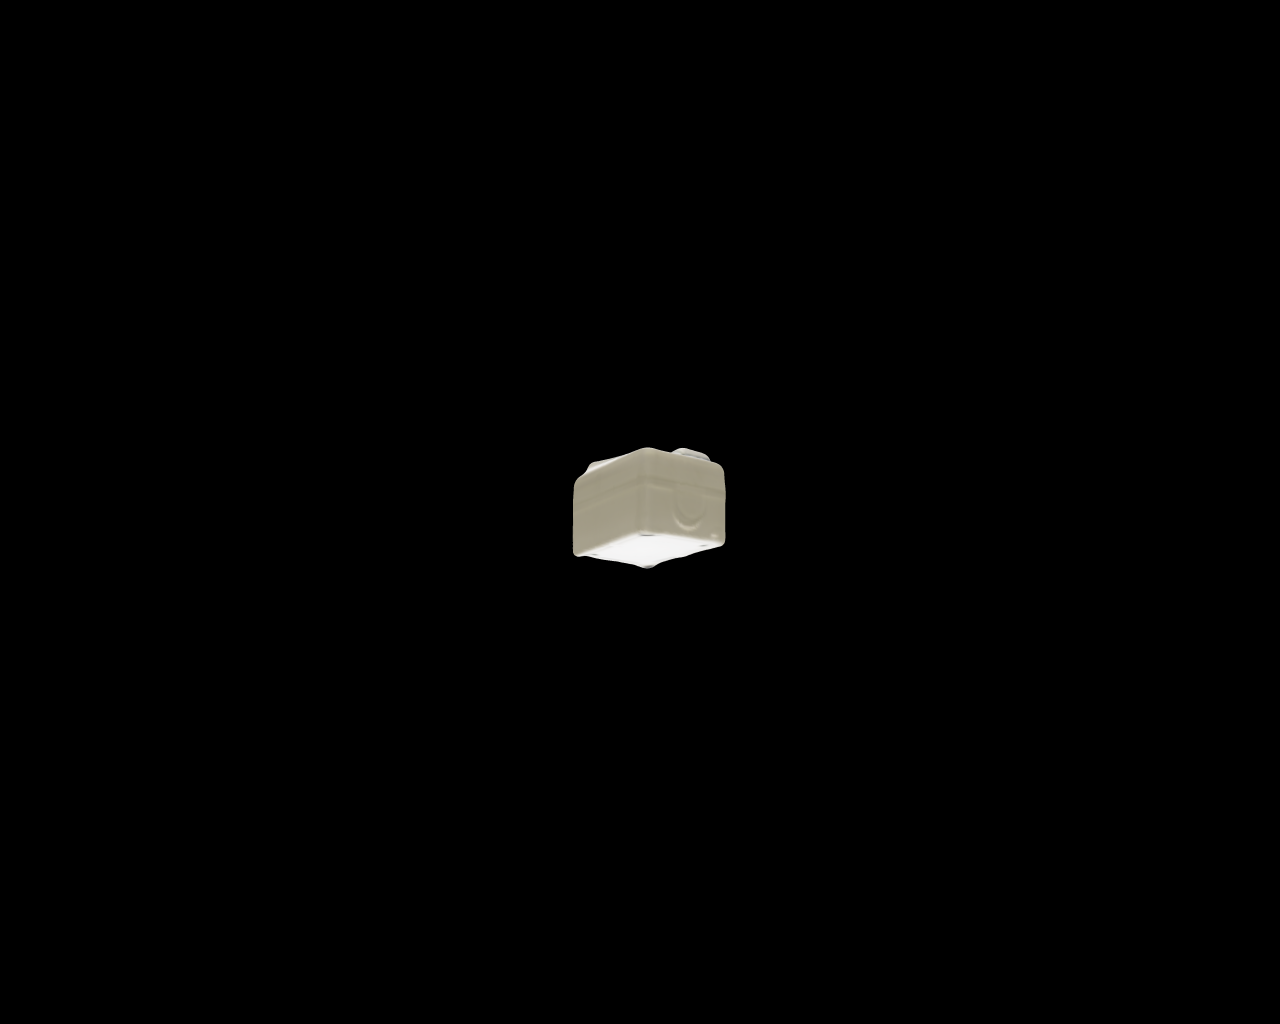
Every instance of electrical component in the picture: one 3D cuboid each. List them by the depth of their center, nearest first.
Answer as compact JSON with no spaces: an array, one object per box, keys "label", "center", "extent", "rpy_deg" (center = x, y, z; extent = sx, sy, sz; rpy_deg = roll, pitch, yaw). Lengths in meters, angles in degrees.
[{"label":"electrical component","center":[0.001,-0.003,0.650],"extent":[0.062,0.061,0.096],"rpy_deg":[11,-19,-34]}]
